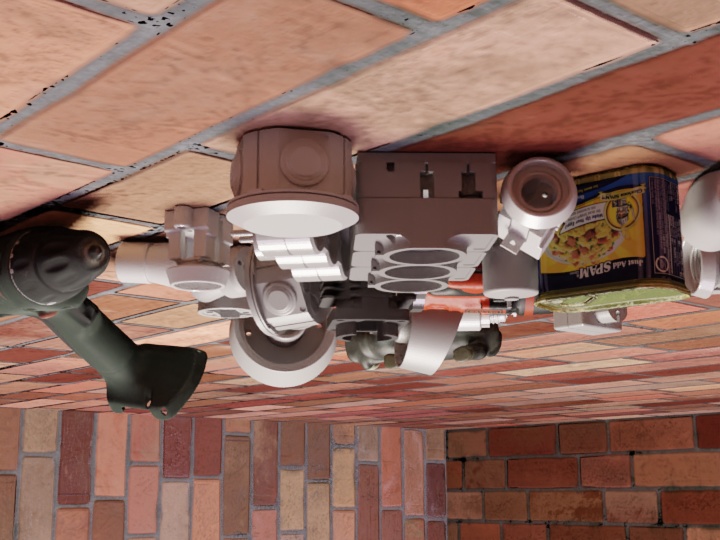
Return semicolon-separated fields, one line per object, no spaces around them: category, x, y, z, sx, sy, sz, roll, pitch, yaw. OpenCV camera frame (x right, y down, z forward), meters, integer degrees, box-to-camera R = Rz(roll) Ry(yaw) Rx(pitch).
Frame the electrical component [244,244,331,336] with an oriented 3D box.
electrical component;-0.060;0.013;0.898;0.051;0.080;0.080;-10;166;19

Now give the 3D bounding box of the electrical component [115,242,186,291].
electrical component;-0.172;-0.006;0.903;0.065;0.044;0.044;3;169;10

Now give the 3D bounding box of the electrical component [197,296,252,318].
electrical component;-0.122;0.017;0.993;0.055;0.047;0.055;0;168;0

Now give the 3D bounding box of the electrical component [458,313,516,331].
electrical component;0.127;0.045;1.149;0.078;0.040;0.040;-1;168;5

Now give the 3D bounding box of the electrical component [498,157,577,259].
electrical component;0.114;-0.043;0.696;0.048;0.066;0.055;31;164;13

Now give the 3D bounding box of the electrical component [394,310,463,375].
electrical component;0.069;0.054;1.065;0.064;0.099;0.099;8;167;-7

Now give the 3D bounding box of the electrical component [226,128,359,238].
electrical component;-0.041;-0.051;0.656;0.080;0.051;0.080;0;168;0

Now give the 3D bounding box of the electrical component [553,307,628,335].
electrical component;0.247;0.037;1.095;0.066;0.047;0.077;10;165;-40

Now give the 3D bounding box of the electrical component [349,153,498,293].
electrical component;0.039;-0.028;0.742;0.089;0.061;0.150;0;168;-2

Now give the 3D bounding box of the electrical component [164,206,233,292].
electrical component;-0.123;-0.014;0.822;0.048;0.055;0.066;-4;168;19

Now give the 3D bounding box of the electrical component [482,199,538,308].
electrical component;0.108;-0.013;0.775;0.040;0.078;0.040;-1;169;0

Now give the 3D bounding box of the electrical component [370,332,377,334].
electrical component;0.015;0.026;0.995;0.044;0.065;0.044;0;168;0

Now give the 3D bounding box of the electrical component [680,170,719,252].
electrical component;0.268;-0.041;0.729;0.079;0.043;0.077;0;168;-2

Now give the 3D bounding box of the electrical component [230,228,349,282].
electrical component;-0.055;-0.026;0.775;0.074;0.052;0.138;-2;167;11

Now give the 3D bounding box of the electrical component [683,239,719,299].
electrical component;0.294;-0.006;0.866;0.057;0.058;0.078;-2;168;-2

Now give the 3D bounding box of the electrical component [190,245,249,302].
electrical component;-0.116;0.003;0.933;0.055;0.045;0.045;-9;166;34

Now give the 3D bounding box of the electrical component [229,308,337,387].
electrical component;-0.073;0.055;1.042;0.108;0.108;0.060;1;162;-6
